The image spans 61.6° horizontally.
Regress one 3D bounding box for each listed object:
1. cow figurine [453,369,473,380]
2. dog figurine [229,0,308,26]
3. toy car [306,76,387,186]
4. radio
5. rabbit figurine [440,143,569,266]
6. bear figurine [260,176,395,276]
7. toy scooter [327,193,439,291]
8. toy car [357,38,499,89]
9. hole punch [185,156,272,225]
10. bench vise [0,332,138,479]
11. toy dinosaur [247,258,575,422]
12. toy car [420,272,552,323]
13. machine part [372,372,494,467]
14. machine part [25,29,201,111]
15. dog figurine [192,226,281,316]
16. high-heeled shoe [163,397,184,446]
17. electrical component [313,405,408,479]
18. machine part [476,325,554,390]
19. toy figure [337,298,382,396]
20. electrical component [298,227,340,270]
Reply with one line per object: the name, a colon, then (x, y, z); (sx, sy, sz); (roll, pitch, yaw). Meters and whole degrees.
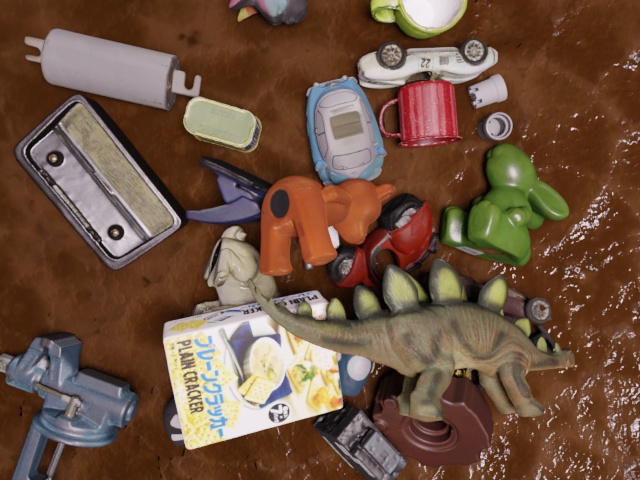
cow figurine: (0.182, 0.167, 0.815); (0.068, 0.098, 0.167); (-43, 99, -3)
dog figurine: (-0.064, -0.406, 0.732); (0.191, 0.108, 0.219); (41, 95, -8)
toy car: (0.037, -0.154, 0.767); (0.109, 0.103, 0.161); (-12, 99, -3)
radio: (-0.310, -0.078, 0.770); (0.131, 0.073, 0.229); (-37, 97, 1)
rabbit figurine: (0.280, -0.057, 0.788); (0.159, 0.121, 0.170); (19, 80, -9)
bear figurine: (0.016, -0.023, 0.723); (0.120, 0.195, 0.132); (-17, 76, 40)
toy scooter: (0.111, 0.028, 0.806); (0.184, 0.075, 0.135); (-41, 102, 1)
toy car: (0.155, -0.251, 0.776); (0.202, 0.073, 0.056); (-3, 94, -3)
hole punch: (-0.117, -0.055, 0.759); (0.116, 0.142, 0.092); (22, 93, 8)
bench vise: (-0.393, 0.265, 0.783); (0.224, 0.129, 0.240); (19, 88, -7)
toy dinosaur: (0.139, 0.128, 0.693); (0.471, 0.105, 0.198); (6, 72, -18)
toy car: (0.250, 0.086, 0.811); (0.202, 0.089, 0.053); (14, 77, -5)
machine part: (0.168, 0.268, 0.803); (0.180, 0.056, 0.179); (10, 126, 14)
machine part: (-0.289, -0.237, 0.752); (0.243, 0.079, 0.079); (12, 96, -6)
dog figurine: (-0.077, 0.084, 0.801); (0.190, 0.121, 0.172); (16, 99, -19)
high-heeled shoe: (-0.113, 0.264, 0.822); (0.249, 0.086, 0.145); (10, 103, -3)
electrical component: (0.063, 0.306, 0.803); (0.115, 0.134, 0.058); (48, 69, -10)
machine part: (0.304, 0.185, 0.842); (0.139, 0.039, 0.084); (-28, 134, -7)
toy figure: (0.064, 0.161, 0.829); (0.064, 0.058, 0.154); (15, 95, -43)
electrical component: (-0.002, -0.002, 0.822); (0.063, 0.021, 0.094); (-5, 97, -2)
